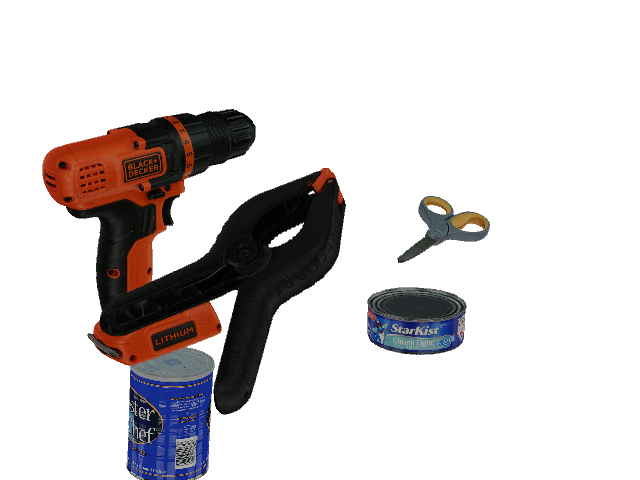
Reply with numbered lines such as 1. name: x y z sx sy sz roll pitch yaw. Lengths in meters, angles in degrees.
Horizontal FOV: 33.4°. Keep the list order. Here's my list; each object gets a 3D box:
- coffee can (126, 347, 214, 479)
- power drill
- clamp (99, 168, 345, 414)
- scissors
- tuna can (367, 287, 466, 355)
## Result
1. coffee can: -0.185 0.213 1.311 0.103 0.140 0.103 4 15 -1
2. power drill: -0.126 -0.006 0.860 0.184 0.188 0.057 -18 25 -34
3. clamp: -0.039 0.026 0.644 0.120 0.171 0.039 40 -17 33
4. scissors: 0.121 -0.015 1.228 0.096 0.016 0.201 37 31 32
5. tuna can: 0.083 0.069 0.929 0.086 0.034 0.086 1 15 0
